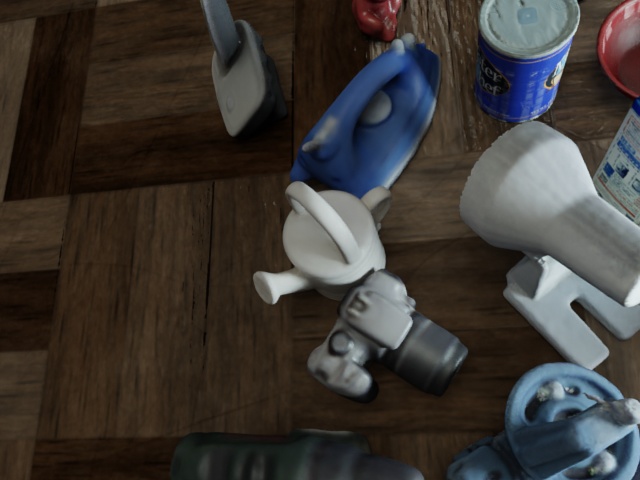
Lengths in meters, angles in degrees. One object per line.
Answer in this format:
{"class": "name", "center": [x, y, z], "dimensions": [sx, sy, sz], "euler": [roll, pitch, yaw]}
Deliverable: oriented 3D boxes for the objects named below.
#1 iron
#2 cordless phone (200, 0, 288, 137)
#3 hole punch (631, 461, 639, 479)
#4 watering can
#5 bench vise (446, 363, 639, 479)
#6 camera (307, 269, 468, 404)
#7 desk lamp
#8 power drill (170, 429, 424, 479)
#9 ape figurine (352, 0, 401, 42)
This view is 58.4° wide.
{"class": "iron", "center": [0.065, -0.165, 0.691], "dimensions": [0.118, 0.142, 0.258], "euler": [34, 82, 21]}
{"class": "cordless phone", "center": [-0.115, -0.233, 0.730], "dimensions": [0.094, 0.185, 0.147], "euler": [-22, 68, 5]}
{"class": "hole punch", "center": [0.308, 0.241, 0.527], "dimensions": [0.108, 0.091, 0.101], "euler": [-33, 68, 0]}
{"class": "watering can", "center": [0.007, 0.004, 0.618], "dimensions": [0.100, 0.194, 0.173], "euler": [24, 78, 19]}
{"class": "bench vise", "center": [0.199, 0.193, 0.497], "dimensions": [0.121, 0.220, 0.207], "euler": [40, 84, 21]}
{"class": "camera", "center": [0.077, 0.119, 0.614], "dimensions": [0.136, 0.101, 0.143], "euler": [31, 81, 20]}
{"class": "desk lamp", "center": [0.238, 0.009, 0.555], "dimensions": [0.118, 0.214, 0.203], "euler": [-40, 68, -3]}
{"class": "power drill", "center": [-0.010, 0.218, 0.541], "dimensions": [0.229, 0.209, 0.075], "euler": [-1, 71, 12]}
{"class": "ape figurine", "center": [0.076, -0.325, 0.769], "dimensions": [0.078, 0.092, 0.076], "euler": [-44, 68, -4]}
